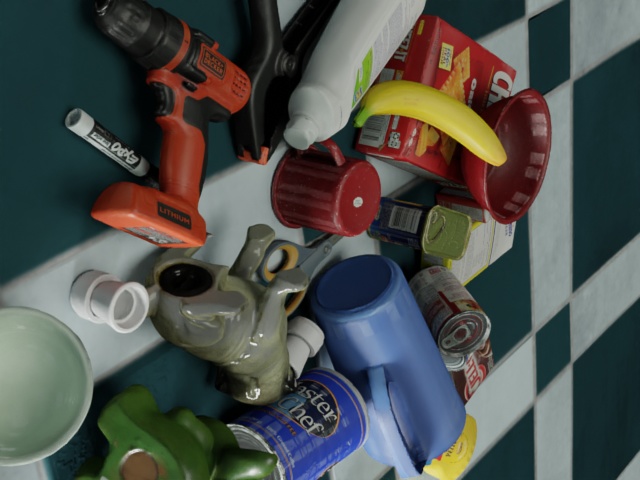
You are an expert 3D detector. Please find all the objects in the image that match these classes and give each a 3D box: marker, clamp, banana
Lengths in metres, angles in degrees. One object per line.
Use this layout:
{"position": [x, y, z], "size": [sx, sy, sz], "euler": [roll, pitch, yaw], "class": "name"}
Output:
{"position": [-0.173, -0.076, 0.921], "size": [0.121, 0.020, 0.020], "euler": [39, 70, -50], "class": "marker"}
{"position": [-0.037, -0.179, 1.046], "size": [0.164, 0.036, 0.210], "euler": [-8, 111, -58], "class": "clamp"}
{"position": [0.117, -0.130, 1.138], "size": [0.197, 0.037, 0.069], "euler": [11, 78, -26], "class": "banana"}

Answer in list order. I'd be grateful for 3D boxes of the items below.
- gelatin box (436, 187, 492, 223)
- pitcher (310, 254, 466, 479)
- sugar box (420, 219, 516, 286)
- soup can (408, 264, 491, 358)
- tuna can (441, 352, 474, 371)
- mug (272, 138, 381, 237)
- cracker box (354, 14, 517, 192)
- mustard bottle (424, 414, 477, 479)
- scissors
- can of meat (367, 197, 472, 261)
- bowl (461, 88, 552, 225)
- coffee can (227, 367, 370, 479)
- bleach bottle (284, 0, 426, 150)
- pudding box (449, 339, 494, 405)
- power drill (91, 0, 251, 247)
{"position": [0.202, -0.057, 1.364], "size": [0.089, 0.073, 0.030], "euler": [-36, 129, -41], "class": "gelatin box"}
{"position": [0.076, 0.144, 1.218], "size": [0.144, 0.149, 0.243], "euler": [-40, 128, -22], "class": "pitcher"}
{"position": [0.195, 0.001, 1.391], "size": [0.175, 0.048, 0.093], "euler": [-35, 138, -44], "class": "sugar box"}
{"position": [0.152, 0.084, 1.280], "size": [0.068, 0.102, 0.068], "euler": [-11, 126, -16], "class": "soup can"}
{"position": [0.155, 0.126, 1.354], "size": [0.033, 0.086, 0.086], "euler": [-52, 137, -30], "class": "tuna can"}
{"position": [0.008, -0.059, 1.106], "size": [0.093, 0.082, 0.117], "euler": [-39, 130, -38], "class": "mug"}
{"position": [0.143, -0.156, 1.257], "size": [0.213, 0.072, 0.164], "euler": [15, 90, -54], "class": "cracker box"}
{"position": [0.139, 0.253, 1.399], "size": [0.191, 0.058, 0.096], "euler": [35, 78, -51], "class": "mustard bottle"}
{"position": [-0.008, 0.001, 1.162], "size": [0.201, 0.016, 0.096], "euler": [-53, 138, -27], "class": "scissors"}
{"position": [0.117, -0.015, 1.259], "size": [0.101, 0.084, 0.057], "euler": [12, 92, -53], "class": "can of meat"}
{"position": [0.213, -0.102, 1.261], "size": [0.161, 0.055, 0.162], "euler": [-23, 120, -48], "class": "bowl"}
{"position": [-0.029, 0.210, 1.132], "size": [0.140, 0.103, 0.103], "euler": [-28, 122, -44], "class": "coffee can"}
{"position": [0.032, -0.192, 1.071], "size": [0.250, 0.068, 0.102], "euler": [-59, 159, -32], "class": "bleach bottle"}
{"position": [0.195, 0.160, 1.455], "size": [0.090, 0.039, 0.113], "euler": [-48, 135, -32], "class": "pudding box"}
{"position": [-0.136, -0.098, 0.905], "size": [0.184, 0.057, 0.187], "euler": [29, 68, -50], "class": "power drill"}
